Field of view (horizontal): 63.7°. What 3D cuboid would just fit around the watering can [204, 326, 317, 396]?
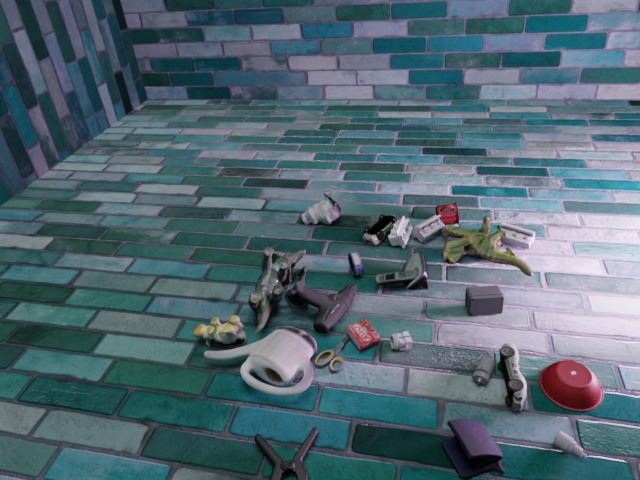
[{"bbox_3d":[-0.158,0.338,1.526,0.349,0.102,0.228,17,39,29],"label":"watering can"}]

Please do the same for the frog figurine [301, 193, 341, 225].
[{"bbox_3d":[0.007,-0.110,2.190,0.159,0.121,0.140,-46,49,4],"label":"frog figurine"}]

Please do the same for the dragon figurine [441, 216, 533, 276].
[{"bbox_3d":[0.570,0.041,1.886,0.243,0.120,0.418,-20,31,1],"label":"dragon figurine"}]
